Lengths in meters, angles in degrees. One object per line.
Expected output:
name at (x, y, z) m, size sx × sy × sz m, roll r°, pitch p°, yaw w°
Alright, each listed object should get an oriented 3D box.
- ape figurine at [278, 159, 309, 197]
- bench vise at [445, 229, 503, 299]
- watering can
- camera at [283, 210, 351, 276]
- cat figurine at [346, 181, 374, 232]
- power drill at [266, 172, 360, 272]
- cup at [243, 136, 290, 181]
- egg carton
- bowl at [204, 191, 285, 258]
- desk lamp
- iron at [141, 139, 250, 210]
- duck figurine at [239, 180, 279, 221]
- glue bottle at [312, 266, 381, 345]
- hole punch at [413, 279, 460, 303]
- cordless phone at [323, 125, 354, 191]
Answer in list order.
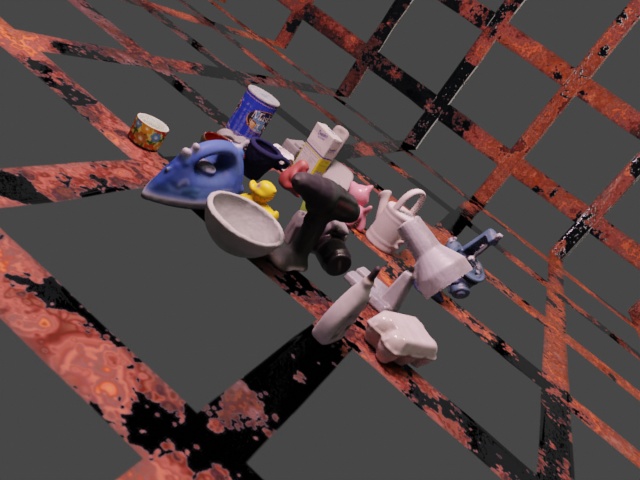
ape figurine at (-0.062, -0.174, 1.534) m, size 0.076 × 0.092 × 0.078 m, roll 33°, pitch 22°, yaw -5°
bench vise at (0.415, 0.033, 1.638) m, size 0.122 × 0.219 × 0.207 m, roll 17°, pitch 28°, yaw -38°
watering can at (0.214, -0.068, 1.585) m, size 0.172 × 0.194 × 0.101 m, roll 42°, pitch 23°, yaw 17°
camera at (0.012, 0.005, 1.266) m, size 0.144 × 0.100 × 0.136 m, roll 20°, pitch 27°, yaw -35°
cat figurine at (0.111, -0.105, 1.613) m, size 0.067 × 0.117 × 0.127 m, roll 22°, pitch 25°, yaw -31°
power drill at (-0.021, -0.036, 1.154) m, size 0.075 × 0.208 × 0.230 m, roll 47°, pitch 25°, yaw 28°
cup at (-0.144, -0.193, 1.450) m, size 0.118 × 0.095 × 0.091 m, roll 26°, pitch 23°, yaw -22°
egg carton at (0.161, 0.198, 1.132) m, size 0.151 × 0.069 × 0.107 m, roll 16°, pitch 29°, yaw -40°
bowl at (-0.156, -0.017, 1.099) m, size 0.168 × 0.074 × 0.167 m, roll 30°, pitch 22°, yaw -13°
desk lamp at (0.196, 0.068, 1.255) m, size 0.203 × 0.213 × 0.118 m, roll 42°, pitch 22°, yaw 16°
iron at (-0.238, -0.147, 1.154) m, size 0.118 × 0.141 × 0.259 m, roll 41°, pitch 22°, yaw 14°
duck figurine at (-0.128, -0.088, 1.271) m, size 0.104 × 0.086 × 0.078 m, roll 39°, pitch 22°, yaw 9°
glue bottle at (0.057, 0.112, 1.014) m, size 0.037 × 0.173 × 0.078 m, roll 45°, pitch 24°, yaw 24°
hole punch at (0.305, 0.097, 1.519) m, size 0.101 × 0.091 × 0.108 m, roll 27°, pitch 23°, yaw -20°
cordless phone at (0.051, -0.233, 1.695) m, size 0.148 × 0.185 × 0.094 m, roll 30°, pitch 22°, yaw -14°
